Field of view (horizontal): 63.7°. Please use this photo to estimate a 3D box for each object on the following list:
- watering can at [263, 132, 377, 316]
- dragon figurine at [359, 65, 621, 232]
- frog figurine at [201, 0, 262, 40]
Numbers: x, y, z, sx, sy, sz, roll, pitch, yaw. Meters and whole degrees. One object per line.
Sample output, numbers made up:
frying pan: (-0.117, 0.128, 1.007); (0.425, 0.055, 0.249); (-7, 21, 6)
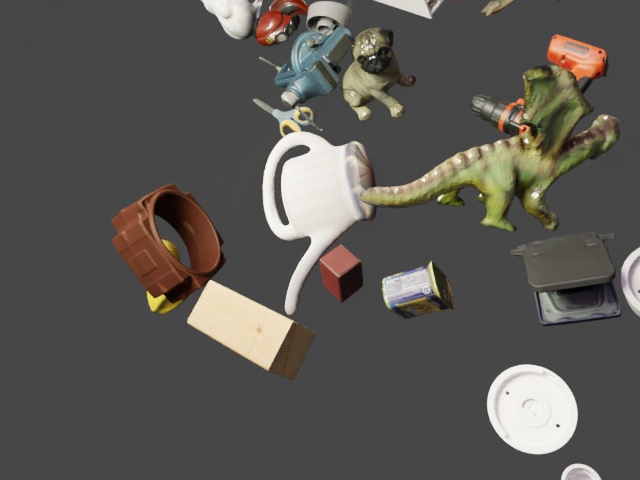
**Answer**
watering can: (0.003, -0.048, 0.957); (0.223, 0.103, 0.352); (-14, 74, 19)
dragon figurine: (0.271, -0.135, 0.737); (0.124, 0.410, 0.238); (-122, 41, -50)
frog figurine: (-0.237, -0.582, 1.307); (0.139, 0.159, 0.121); (-124, 45, -67)
